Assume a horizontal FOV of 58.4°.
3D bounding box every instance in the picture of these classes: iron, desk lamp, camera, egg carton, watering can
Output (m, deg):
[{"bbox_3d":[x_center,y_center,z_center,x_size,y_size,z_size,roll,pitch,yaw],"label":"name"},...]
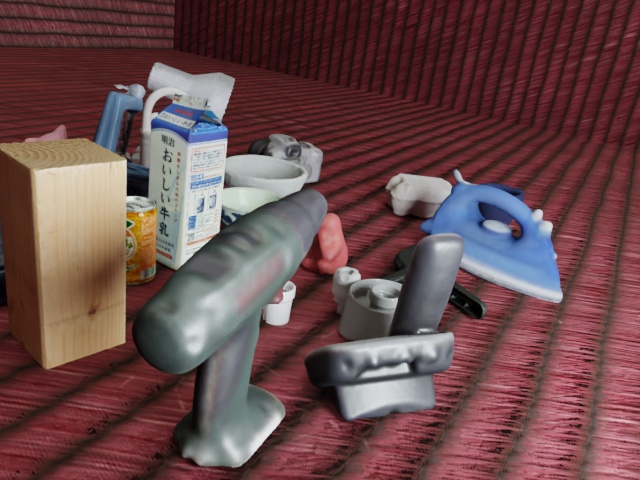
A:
[{"bbox_3d":[0.295,-0.015,0.937,0.119,0.141,0.257,-12,30,-41],"label":"iron"},{"bbox_3d":[-0.290,-0.260,1.219,0.203,0.213,0.117,4,23,-12],"label":"desk lamp"},{"bbox_3d":[-0.085,-0.188,1.270,0.144,0.101,0.136,-11,29,-40],"label":"camera"},{"bbox_3d":[0.212,-0.089,1.182,0.150,0.069,0.107,5,22,-9],"label":"egg carton"},{"bbox_3d":[-0.290,-0.190,1.072,0.172,0.194,0.101,25,27,34],"label":"watering can"}]

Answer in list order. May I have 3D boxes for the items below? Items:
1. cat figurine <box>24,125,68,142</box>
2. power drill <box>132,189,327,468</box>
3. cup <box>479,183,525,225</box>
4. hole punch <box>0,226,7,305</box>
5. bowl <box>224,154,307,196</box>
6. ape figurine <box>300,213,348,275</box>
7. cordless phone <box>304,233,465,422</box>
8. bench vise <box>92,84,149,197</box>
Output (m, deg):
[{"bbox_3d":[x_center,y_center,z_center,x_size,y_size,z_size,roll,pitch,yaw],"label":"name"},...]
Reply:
[{"bbox_3d":[-0.440,-0.136,0.986,0.127,0.118,0.067,15,23,15],"label":"cat figurine"},{"bbox_3d":[-0.066,0.075,0.492,0.075,0.208,0.230,17,23,20],"label":"power drill"},{"bbox_3d":[0.350,-0.056,1.120,0.118,0.095,0.091,-8,28,-36],"label":"cup"},{"bbox_3d":[-0.396,0.019,0.660,0.109,0.091,0.100,-7,27,-34],"label":"hole punch"},{"bbox_3d":[-0.110,-0.106,1.096,0.167,0.075,0.167,8,22,-3],"label":"bowl"},{"bbox_3d":[0.008,0.003,0.850,0.076,0.092,0.077,4,22,-10],"label":"ape figurine"},{"bbox_3d":[0.068,0.076,0.570,0.148,0.185,0.094,-3,25,-27],"label":"cordless phone"},{"bbox_3d":[-0.312,-0.117,0.851,0.121,0.220,0.208,14,23,13],"label":"bench vise"}]
